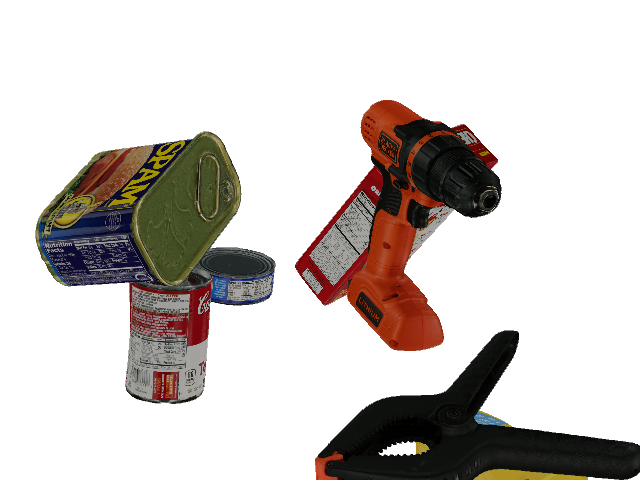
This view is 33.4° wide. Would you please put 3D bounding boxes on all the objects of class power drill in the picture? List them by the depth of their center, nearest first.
[{"bbox_3d":[0.081,-0.006,0.884,0.057,0.188,0.185,-3,26,-23],"label":"power drill"}]

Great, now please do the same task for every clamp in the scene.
[{"bbox_3d":[0.091,0.127,0.737,0.209,0.036,0.165,-10,29,-13],"label":"clamp"}]

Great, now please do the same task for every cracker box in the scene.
[{"bbox_3d":[0.085,-0.032,1.248,0.163,0.072,0.214,-22,-23,-49],"label":"cracker box"}]

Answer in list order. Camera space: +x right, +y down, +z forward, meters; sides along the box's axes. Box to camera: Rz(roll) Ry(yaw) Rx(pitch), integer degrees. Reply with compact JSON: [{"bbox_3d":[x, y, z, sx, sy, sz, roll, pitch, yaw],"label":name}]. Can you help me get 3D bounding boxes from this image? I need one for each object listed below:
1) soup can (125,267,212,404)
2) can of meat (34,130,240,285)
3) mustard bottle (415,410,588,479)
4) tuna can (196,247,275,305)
[{"bbox_3d":[-0.127,0.076,0.884,0.068,0.102,0.068,5,14,-1],"label":"soup can"},{"bbox_3d":[-0.109,-0.017,0.639,0.084,0.057,0.102,-4,34,31],"label":"can of meat"},{"bbox_3d":[0.146,0.198,0.993,0.096,0.058,0.192,-16,25,-35],"label":"mustard bottle"},{"bbox_3d":[-0.091,0.037,1.110,0.086,0.034,0.086,5,19,-2],"label":"tuna can"}]
